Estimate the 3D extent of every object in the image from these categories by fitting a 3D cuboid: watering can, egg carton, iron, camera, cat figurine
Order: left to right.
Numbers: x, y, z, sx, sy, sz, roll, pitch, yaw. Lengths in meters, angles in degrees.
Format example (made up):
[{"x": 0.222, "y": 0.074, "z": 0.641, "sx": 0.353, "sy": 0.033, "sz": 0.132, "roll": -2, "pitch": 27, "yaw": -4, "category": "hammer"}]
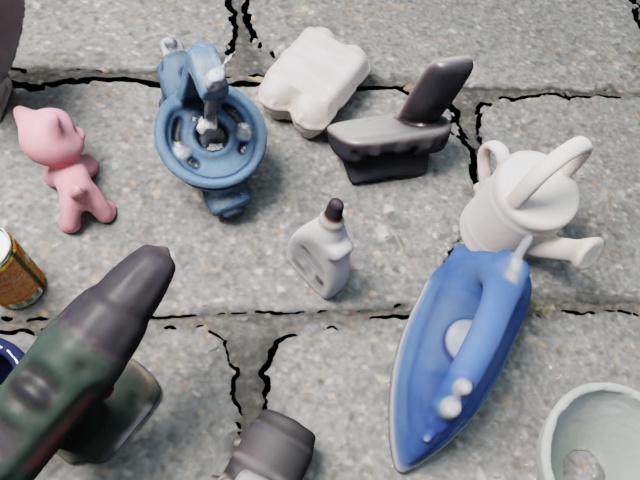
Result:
[{"x": -0.280, "y": -0.087, "z": 0.623, "sx": 0.067, "sy": 0.117, "sz": 0.127, "roll": -24, "pitch": 72, "yaw": -18, "category": "cat figurine"}, {"x": -0.043, "y": 0.237, "z": 0.524, "sx": 0.143, "sy": 0.101, "sz": 0.137, "roll": 27, "pitch": 65, "yaw": 4, "category": "camera"}, {"x": -0.007, "y": -0.208, "z": 0.747, "sx": 0.107, "sy": 0.069, "sz": 0.150, "roll": 32, "pitch": 65, "yaw": 6, "category": "egg carton"}, {"x": 0.150, "y": 0.113, "z": 0.587, "sx": 0.118, "sy": 0.141, "sz": 0.258, "roll": 27, "pitch": 65, "yaw": 4, "category": "iron"}, {"x": 0.244, "y": -0.045, "z": 0.644, "sx": 0.172, "sy": 0.194, "sz": 0.101, "roll": 37, "pitch": 66, "yaw": 8, "category": "watering can"}]

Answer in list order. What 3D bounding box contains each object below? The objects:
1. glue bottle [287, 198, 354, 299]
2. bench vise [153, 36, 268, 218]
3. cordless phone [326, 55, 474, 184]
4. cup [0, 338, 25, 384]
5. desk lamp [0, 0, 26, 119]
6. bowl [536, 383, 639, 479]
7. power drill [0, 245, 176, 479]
[{"x": 0.005, "y": 0.002, "z": 0.597, "sx": 0.037, "sy": 0.173, "sz": 0.078, "roll": -36, "pitch": 75, "yaw": -21, "category": "glue bottle"}, {"x": -0.140, "y": -0.148, "z": 0.616, "sx": 0.122, "sy": 0.219, "sz": 0.207, "roll": -39, "pitch": 76, "yaw": -22, "category": "bench vise"}, {"x": 0.092, "y": -0.153, "z": 0.673, "sx": 0.148, "sy": 0.185, "sz": 0.094, "roll": -14, "pitch": 69, "yaw": -14, "category": "cordless phone"}, {"x": -0.304, "y": 0.133, "z": 0.533, "sx": 0.092, "sy": 0.095, "sz": 0.117, "roll": -9, "pitch": 68, "yaw": -12, "category": "cup"}, {"x": -0.404, "y": -0.210, "z": 0.606, "sx": 0.203, "sy": 0.213, "sz": 0.118, "roll": 8, "pitch": 65, "yaw": -5, "category": "desk lamp"}, {"x": 0.291, "y": 0.237, "z": 0.591, "sx": 0.167, "sy": 0.074, "sz": 0.167, "roll": 3, "pitch": 66, "yaw": -7, "category": "bowl"}, {"x": -0.199, "y": 0.124, "z": 0.491, "sx": 0.075, "sy": 0.208, "sz": 0.230, "roll": 34, "pitch": 65, "yaw": 7, "category": "power drill"}]
